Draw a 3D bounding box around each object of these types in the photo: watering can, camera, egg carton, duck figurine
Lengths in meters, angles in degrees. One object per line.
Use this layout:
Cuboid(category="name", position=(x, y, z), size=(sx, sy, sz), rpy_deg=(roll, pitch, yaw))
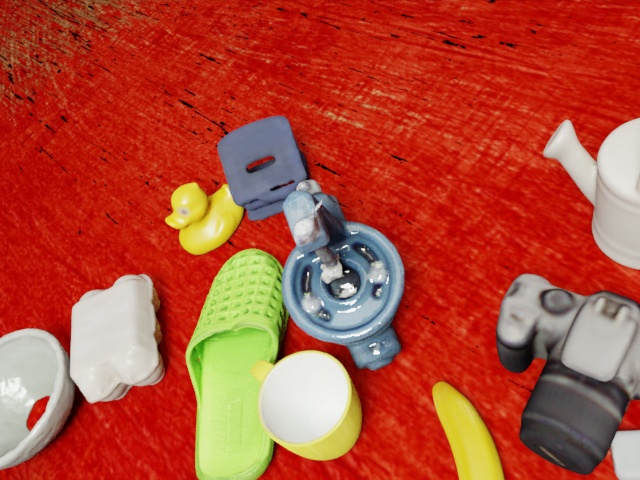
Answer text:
Cuboid(category="watering can", position=(0.291, -0.063, 0.508), size=(0.172, 0.195, 0.101), rpy_deg=(-2, 57, 22))
Cuboid(category="camera", position=(0.207, 0.111, 0.483), size=(0.142, 0.101, 0.137), rpy_deg=(22, 68, 33))
Cuboid(category="egg carton", position=(-0.242, 0.116, 0.688), size=(0.107, 0.070, 0.150), rpy_deg=(-24, 52, 6))
Cuboid(category="duck figurine", position=(-0.155, -0.042, 0.750), size=(0.105, 0.086, 0.077), rpy_deg=(-45, 52, -10))

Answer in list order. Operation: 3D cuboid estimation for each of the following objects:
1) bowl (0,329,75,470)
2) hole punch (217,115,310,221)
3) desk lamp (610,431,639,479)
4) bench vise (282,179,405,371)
Cuboid(category="bowl", position=(-0.351, 0.194, 0.677), size=(0.167, 0.075, 0.167), rpy_deg=(-11, 54, 16))
Cuboid(category="hole punch", position=(-0.068, -0.094, 0.746), size=(0.108, 0.091, 0.101), rpy_deg=(-21, 52, 8))
Cuboid(category="desk lamp", position=(0.302, 0.143, 0.349), size=(0.202, 0.214, 0.118), rpy_deg=(-8, 55, 18))
Cuboid(category="bench vise", position=(-0.004, 0.009, 0.565), size=(0.121, 0.220, 0.206), rpy_deg=(-39, 51, -6))
